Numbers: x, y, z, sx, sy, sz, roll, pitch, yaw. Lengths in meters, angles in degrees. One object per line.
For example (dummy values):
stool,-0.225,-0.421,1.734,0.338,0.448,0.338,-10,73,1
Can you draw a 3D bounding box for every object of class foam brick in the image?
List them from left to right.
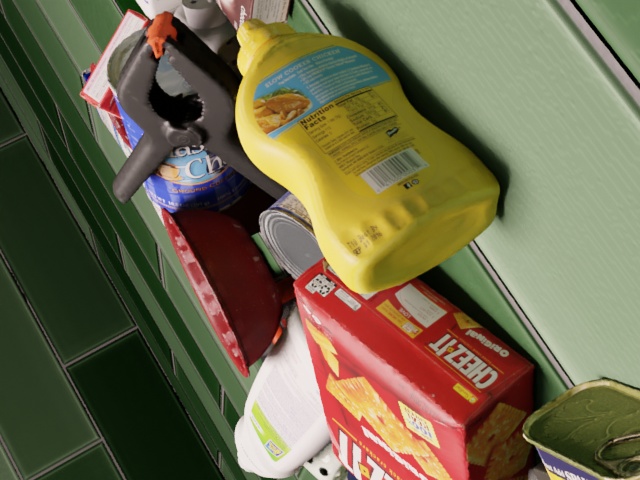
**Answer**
foam brick,-0.082,-0.044,1.000,0.078,0.053,0.051,45,157,45

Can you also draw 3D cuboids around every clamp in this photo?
clamp,-0.089,-0.086,0.812,0.210,0.164,0.036,92,-175,-56

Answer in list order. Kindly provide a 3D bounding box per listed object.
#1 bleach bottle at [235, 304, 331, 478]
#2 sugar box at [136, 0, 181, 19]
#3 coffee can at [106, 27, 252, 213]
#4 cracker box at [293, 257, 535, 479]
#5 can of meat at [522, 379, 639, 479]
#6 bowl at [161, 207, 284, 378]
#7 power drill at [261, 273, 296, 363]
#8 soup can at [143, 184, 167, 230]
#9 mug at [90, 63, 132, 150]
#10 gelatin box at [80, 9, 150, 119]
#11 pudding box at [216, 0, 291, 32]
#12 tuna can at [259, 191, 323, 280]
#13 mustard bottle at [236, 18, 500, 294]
bleach bottle,-0.027,0.149,0.978,0.102,0.067,0.251,57,143,16
sugar box,-0.148,-0.263,0.847,0.093,0.048,0.176,54,162,22
coffee can,-0.116,-0.102,0.915,0.103,0.102,0.140,51,162,35
cracker box,0.067,0.122,0.741,0.164,0.072,0.214,38,153,36
can of meat,0.157,0.125,0.526,0.084,0.057,0.102,64,165,-14
bowl,-0.076,0.034,0.909,0.162,0.055,0.162,59,168,19
power drill,-0.042,0.091,1.097,0.184,0.057,0.188,64,164,-14
soup can,-0.152,-0.050,1.187,0.102,0.068,0.069,62,165,-1
mug,-0.169,-0.147,1.045,0.093,0.081,0.117,66,164,-18
gelatin box,-0.160,-0.149,0.943,0.030,0.089,0.073,34,-174,31
pudding box,-0.053,-0.193,0.674,0.090,0.039,0.113,57,164,16
tuna can,-0.005,0.001,0.831,0.086,0.033,0.086,37,153,22
mustard bottle,0.008,-0.063,0.600,0.192,0.096,0.058,52,163,30
